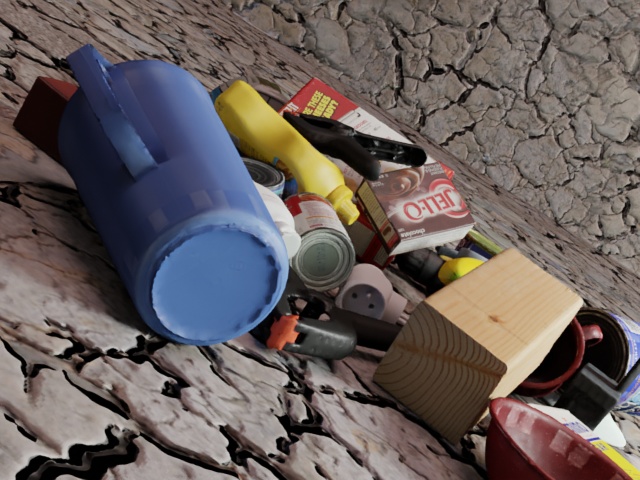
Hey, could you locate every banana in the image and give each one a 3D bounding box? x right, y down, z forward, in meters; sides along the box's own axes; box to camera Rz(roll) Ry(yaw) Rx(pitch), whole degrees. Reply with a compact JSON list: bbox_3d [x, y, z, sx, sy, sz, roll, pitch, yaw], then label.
[{"bbox_3d":[0.185,0.054,1.128,0.197,0.037,0.070,18,30,-41],"label":"banana"}]

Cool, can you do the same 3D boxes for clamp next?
[{"bbox_3d":[0.034,-0.110,1.202,0.172,0.039,0.120,30,22,34],"label":"clamp"},{"bbox_3d":[-0.014,0.056,0.893,0.165,0.036,0.209,32,11,15],"label":"clamp"}]

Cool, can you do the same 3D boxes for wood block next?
[{"bbox_3d":[0.145,0.085,0.942,0.091,0.090,0.205,38,28,18],"label":"wood block"}]

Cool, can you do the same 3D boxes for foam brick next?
[{"bbox_3d":[-0.221,-0.101,0.948,0.078,0.053,0.051,37,14,14],"label":"foam brick"}]

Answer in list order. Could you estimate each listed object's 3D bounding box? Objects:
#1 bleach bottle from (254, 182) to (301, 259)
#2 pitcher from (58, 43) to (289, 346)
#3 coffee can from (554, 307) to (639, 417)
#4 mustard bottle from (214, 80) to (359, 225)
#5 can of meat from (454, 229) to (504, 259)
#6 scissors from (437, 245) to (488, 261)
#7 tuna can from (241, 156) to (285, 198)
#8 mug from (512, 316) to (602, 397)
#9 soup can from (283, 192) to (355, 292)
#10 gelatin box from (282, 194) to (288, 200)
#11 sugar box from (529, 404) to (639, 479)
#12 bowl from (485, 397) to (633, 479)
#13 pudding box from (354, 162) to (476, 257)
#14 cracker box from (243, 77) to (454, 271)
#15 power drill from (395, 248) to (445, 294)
[{"bbox_3d":[-0.108,-0.055,0.977,0.102,0.068,0.251,20,14,-48],"label":"bleach bottle"},{"bbox_3d":[-0.115,-0.038,0.789,0.149,0.145,0.243,8,27,-28],"label":"pitcher"},{"bbox_3d":[0.319,0.134,1.156,0.140,0.103,0.103,18,20,-46],"label":"coffee can"},{"bbox_3d":[-0.032,-0.085,1.151,0.192,0.058,0.096,43,-15,14],"label":"mustard bottle"},{"bbox_3d":[0.204,0.047,1.344,0.102,0.084,0.057,34,13,5],"label":"can of meat"},{"bbox_3d":[0.209,0.049,1.235,0.096,0.016,0.201,21,-8,46],"label":"scissors"},{"bbox_3d":[-0.080,-0.056,1.095,0.086,0.034,0.086,11,24,-5],"label":"tuna can"},{"bbox_3d":[0.228,0.110,1.082,0.081,0.117,0.093,71,2,-70],"label":"mug"},{"bbox_3d":[-0.007,0.001,1.046,0.068,0.068,0.102,28,14,-20],"label":"soup can"},{"bbox_3d":[-0.037,-0.025,1.159,0.073,0.030,0.089,25,15,-31],"label":"gelatin box"},{"bbox_3d":[0.246,0.211,0.921,0.093,0.048,0.176,17,21,-49],"label":"sugar box"},{"bbox_3d":[0.183,0.192,0.818,0.162,0.055,0.162,31,13,-8],"label":"bowl"},{"bbox_3d":[0.107,-0.036,1.201,0.113,0.039,0.090,-14,62,-30],"label":"pudding box"},{"bbox_3d":[0.031,-0.079,1.282,0.214,0.072,0.164,34,47,6],"label":"cracker box"},{"bbox_3d":[0.167,0.071,1.227,0.184,0.057,0.187,29,14,-1],"label":"power drill"}]
